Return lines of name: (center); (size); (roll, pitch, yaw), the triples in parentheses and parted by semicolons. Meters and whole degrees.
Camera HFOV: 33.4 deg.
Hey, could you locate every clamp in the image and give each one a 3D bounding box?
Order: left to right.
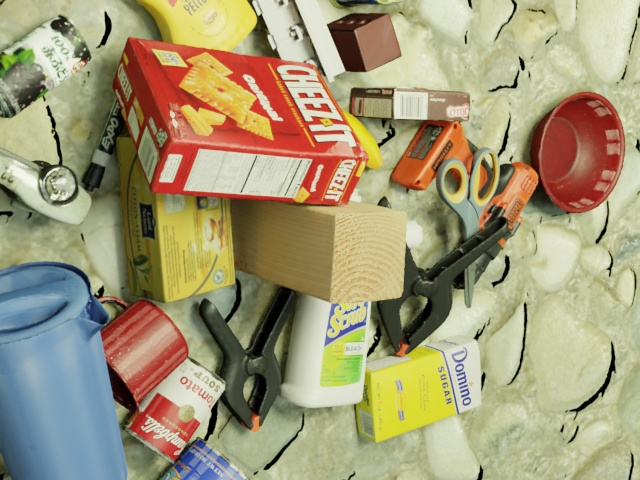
clamp: (-0.072, 0.130, 1.212); (0.120, 0.039, 0.171); (-16, 113, -25)
clamp: (0.115, 0.044, 1.286); (0.164, 0.036, 0.210); (16, 114, -17)

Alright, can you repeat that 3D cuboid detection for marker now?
marker: (-0.214, -0.106, 1.088); (0.020, 0.020, 0.121); (24, 85, -34)

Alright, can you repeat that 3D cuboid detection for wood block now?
wood block: (-0.007, 0.002, 1.130); (0.090, 0.206, 0.091); (-3, 100, -33)

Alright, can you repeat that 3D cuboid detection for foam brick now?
foam brick: (0.044, -0.223, 1.202); (0.052, 0.078, 0.051); (-29, 115, -26)

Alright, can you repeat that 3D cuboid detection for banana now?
banana: (-0.004, -0.126, 1.216); (0.197, 0.037, 0.070); (6, 113, -32)

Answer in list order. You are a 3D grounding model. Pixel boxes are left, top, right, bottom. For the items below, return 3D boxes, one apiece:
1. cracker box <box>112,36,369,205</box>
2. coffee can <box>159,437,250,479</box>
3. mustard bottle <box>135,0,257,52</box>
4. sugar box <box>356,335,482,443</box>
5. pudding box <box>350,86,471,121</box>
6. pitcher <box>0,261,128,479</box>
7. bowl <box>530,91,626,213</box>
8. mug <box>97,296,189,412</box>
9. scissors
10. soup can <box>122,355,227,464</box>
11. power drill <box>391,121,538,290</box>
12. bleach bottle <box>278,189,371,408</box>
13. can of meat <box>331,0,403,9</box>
cracker box: (-0.079, -0.117, 1.049); (0.213, 0.164, 0.072); (2, 133, -30)
coffee can: (-0.144, 0.300, 1.156); (0.140, 0.103, 0.102); (-47, 120, -18)
mustard bottle: (-0.151, -0.270, 1.077); (0.096, 0.058, 0.191); (-42, 118, -12)
sugar box: (0.126, 0.186, 1.348); (0.175, 0.048, 0.093); (-13, 105, -30)
pudding box: (0.105, -0.158, 1.247); (0.113, 0.090, 0.039); (0, 97, -33)
pitcher: (-0.270, 0.151, 1.023); (0.144, 0.149, 0.243); (-24, 124, -26)
bowl: (0.333, -0.118, 1.424); (0.161, 0.055, 0.162); (-6, 102, -32)
mug: (-0.198, 0.107, 1.104); (0.117, 0.093, 0.081); (45, 64, 7)
scissors: (0.169, -0.016, 1.296); (0.096, 0.016, 0.202); (7, 101, -30)
soup can: (-0.156, 0.180, 1.148); (0.068, 0.069, 0.102); (44, 73, -31)
power drill: (0.175, -0.052, 1.334); (0.187, 0.057, 0.184); (38, 78, -34)
bleach bottle: (0.014, 0.064, 1.242); (0.102, 0.068, 0.251); (2, 95, -41)
can of meat: (0.073, -0.296, 1.205); (0.101, 0.084, 0.057); (-18, 109, -30)
